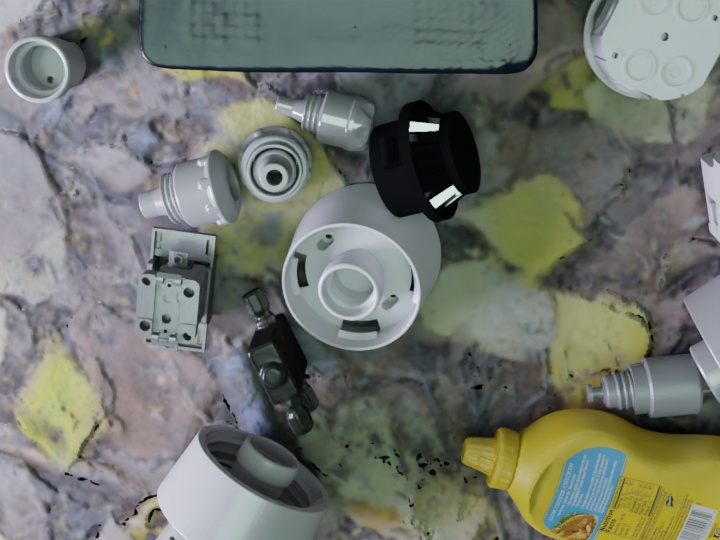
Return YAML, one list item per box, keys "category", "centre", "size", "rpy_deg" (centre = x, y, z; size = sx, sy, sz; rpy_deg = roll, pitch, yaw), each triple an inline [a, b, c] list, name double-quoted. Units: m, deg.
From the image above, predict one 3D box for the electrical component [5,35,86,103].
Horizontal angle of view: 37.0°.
- category: "electrical component"
  centre: [-0.193, -0.126, 0.666]
  size: [0.040, 0.046, 0.040]
  rpy_deg: [1, 106, 2]

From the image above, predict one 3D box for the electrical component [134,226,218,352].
- category: "electrical component"
  centre: [-0.119, 0.017, 0.694]
  size: [0.042, 0.063, 0.081]
  rpy_deg: [7, 106, -1]

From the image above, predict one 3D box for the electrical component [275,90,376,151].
- category: "electrical component"
  centre: [-0.022, -0.097, 0.674]
  size: [0.061, 0.035, 0.035]
  rpy_deg: [14, 106, 1]

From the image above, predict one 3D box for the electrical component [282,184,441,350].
- category: "electrical component"
  centre: [0.000, 0.000, 0.698]
  size: [0.099, 0.064, 0.099]
  rpy_deg: [5, 116, 10]

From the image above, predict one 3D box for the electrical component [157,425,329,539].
- category: "electrical component"
  centre: [-0.071, 0.144, 0.709]
  size: [0.108, 0.108, 0.060]
  rpy_deg: [29, 99, -6]

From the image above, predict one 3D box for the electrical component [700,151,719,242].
- category: "electrical component"
  centre: [0.292, -0.054, 0.641]
  size: [0.150, 0.089, 0.061]
  rpy_deg: [-14, 112, 4]

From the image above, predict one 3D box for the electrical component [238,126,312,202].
- category: "electrical component"
  centre: [-0.053, -0.063, 0.669]
  size: [0.048, 0.062, 0.048]
  rpy_deg: [-1, 105, -4]

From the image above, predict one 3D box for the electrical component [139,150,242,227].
- category: "electrical component"
  centre: [-0.110, -0.048, 0.687]
  size: [0.062, 0.048, 0.048]
  rpy_deg: [-12, 105, 12]

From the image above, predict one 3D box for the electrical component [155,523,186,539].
- category: "electrical component"
  centre: [-0.113, 0.214, 0.760]
  size: [0.079, 0.043, 0.077]
  rpy_deg: [38, 103, -8]

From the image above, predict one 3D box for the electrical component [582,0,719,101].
- category: "electrical component"
  centre: [0.177, -0.141, 0.646]
  size: [0.080, 0.051, 0.080]
  rpy_deg: [1, 106, 2]

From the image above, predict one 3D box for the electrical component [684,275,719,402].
- category: "electrical component"
  centre: [0.243, 0.052, 0.671]
  size: [0.060, 0.108, 0.108]
  rpy_deg: [-31, 103, 16]

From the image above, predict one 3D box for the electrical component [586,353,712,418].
- category: "electrical component"
  centre: [0.190, 0.078, 0.712]
  size: [0.078, 0.040, 0.040]
  rpy_deg: [-6, 105, 4]
